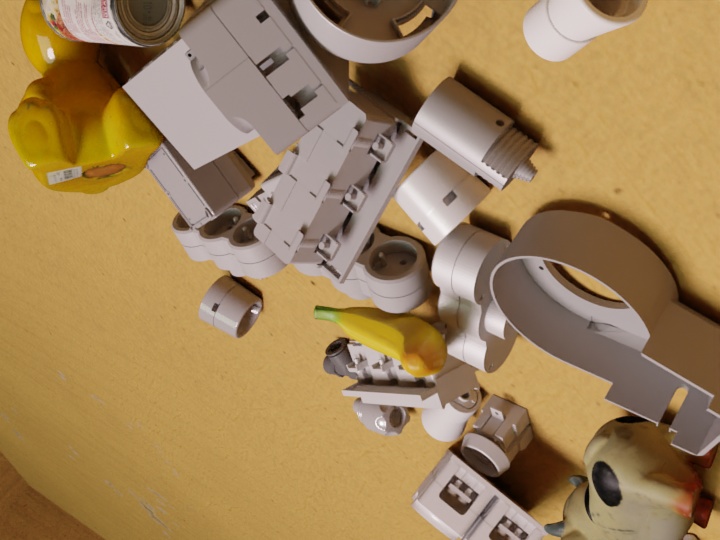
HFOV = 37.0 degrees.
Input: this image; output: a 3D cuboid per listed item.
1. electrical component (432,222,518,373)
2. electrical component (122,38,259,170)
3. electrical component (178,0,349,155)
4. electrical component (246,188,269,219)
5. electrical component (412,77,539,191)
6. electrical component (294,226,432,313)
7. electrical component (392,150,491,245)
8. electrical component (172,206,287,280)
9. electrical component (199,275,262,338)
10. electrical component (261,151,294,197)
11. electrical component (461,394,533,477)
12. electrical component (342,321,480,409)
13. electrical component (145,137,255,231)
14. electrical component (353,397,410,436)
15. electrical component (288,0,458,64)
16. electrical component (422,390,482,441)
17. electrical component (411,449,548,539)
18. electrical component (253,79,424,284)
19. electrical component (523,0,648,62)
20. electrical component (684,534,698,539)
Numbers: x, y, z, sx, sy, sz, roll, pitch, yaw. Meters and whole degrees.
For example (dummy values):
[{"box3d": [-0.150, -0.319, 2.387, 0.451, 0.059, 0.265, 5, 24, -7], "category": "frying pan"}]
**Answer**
[{"box3d": [0.103, 0.029, 0.813, 0.074, 0.052, 0.138, 25, 149, 30], "category": "electrical component"}, {"box3d": [-0.107, -0.143, 0.823, 0.089, 0.061, 0.150, 50, 152, -16], "category": "electrical component"}, {"box3d": [-0.058, -0.138, 0.671, 0.089, 0.062, 0.150, 51, -167, -18], "category": "electrical component"}, {"box3d": [-0.055, -0.064, 0.880, 0.048, 0.055, 0.066, 49, 153, -13], "category": "electrical component"}, {"box3d": [0.078, -0.083, 0.687, 0.081, 0.043, 0.043, 37, 153, 10], "category": "electrical component"}, {"box3d": [0.000, 0.000, 0.906, 0.138, 0.052, 0.073, 24, 149, 32], "category": "electrical component"}, {"box3d": [0.056, -0.053, 0.751, 0.047, 0.055, 0.055, 46, 154, 1], "category": "electrical component"}, {"box3d": [-0.116, -0.019, 1.034, 0.138, 0.052, 0.073, 15, 143, 42], "category": "electrical component"}, {"box3d": [-0.137, 0.041, 1.152, 0.047, 0.055, 0.055, 30, 152, 15], "category": "electrical component"}, {"box3d": [-0.023, -0.061, 0.829, 0.076, 0.065, 0.047, 49, 153, -15], "category": "electrical component"}, {"box3d": [0.123, 0.151, 0.967, 0.048, 0.055, 0.066, 22, 147, 35], "category": "electrical component"}, {"box3d": [0.043, 0.084, 0.960, 0.121, 0.079, 0.063, -6, 105, 56], "category": "electrical component"}, {"box3d": [-0.146, -0.094, 0.960, 0.096, 0.061, 0.062, 54, 152, -8], "category": "electrical component"}, {"box3d": [0.018, 0.146, 1.113, 0.062, 0.043, 0.043, 9, 139, 50], "category": "electrical component"}, {"box3d": [0.007, -0.168, 0.597, 0.099, 0.099, 0.064, 42, 160, 0], "category": "electrical component"}, {"box3d": [0.087, 0.127, 0.996, 0.044, 0.044, 0.065, 38, 149, 7], "category": "electrical component"}, {"box3d": [0.109, 0.229, 1.024, 0.105, 0.060, 0.186, 38, 176, 7], "category": "electrical component"}, {"box3d": [-0.019, -0.062, 0.744, 0.079, 0.063, 0.121, 41, 113, 29], "category": "electrical component"}, {"box3d": [0.114, -0.136, 0.562, 0.044, 0.044, 0.065, 45, 158, -6], "category": "electrical component"}, {"box3d": [0.293, 0.265, 0.919, 0.065, 0.047, 0.077, 48, 153, -13], "category": "electrical component"}]
